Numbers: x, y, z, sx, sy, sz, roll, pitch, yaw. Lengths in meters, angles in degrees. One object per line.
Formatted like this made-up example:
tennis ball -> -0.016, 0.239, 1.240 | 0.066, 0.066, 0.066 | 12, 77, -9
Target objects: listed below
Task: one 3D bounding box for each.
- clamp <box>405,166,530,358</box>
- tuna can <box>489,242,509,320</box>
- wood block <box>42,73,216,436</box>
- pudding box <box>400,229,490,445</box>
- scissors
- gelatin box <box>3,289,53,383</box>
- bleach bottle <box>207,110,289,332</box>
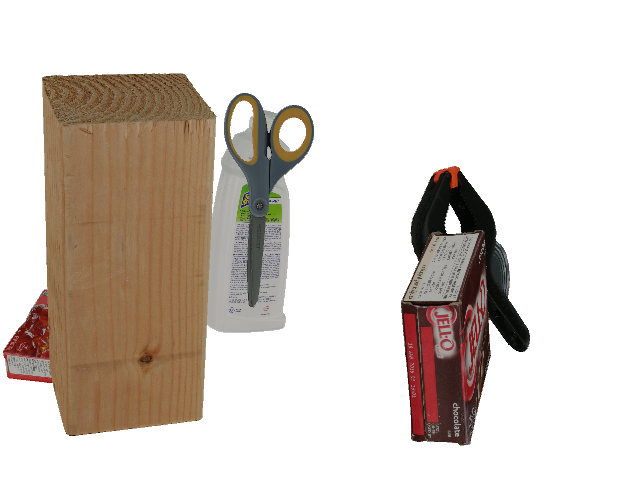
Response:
clamp -> 0.109, 0.027, 0.900 | 0.120, 0.171, 0.039 | -16, -1, -32
tuna can -> 0.172, 0.043, 1.157 | 0.034, 0.086, 0.086 | 1, 1, 34
wood block -> -0.122, 0.008, 0.667 | 0.090, 0.206, 0.090 | -4, 27, -19
pudding box -> 0.077, 0.054, 0.636 | 0.039, 0.090, 0.113 | 0, 22, 14
scissors -> -0.042, -0.044, 1.024 | 0.096, 0.202, 0.016 | -12, 4, -13
gelatin box -> -0.198, 0.076, 0.844 | 0.073, 0.030, 0.089 | 6, 32, 8
bleach bottle -> -0.074, -0.022, 1.213 | 0.102, 0.251, 0.068 | -1, 19, -32
